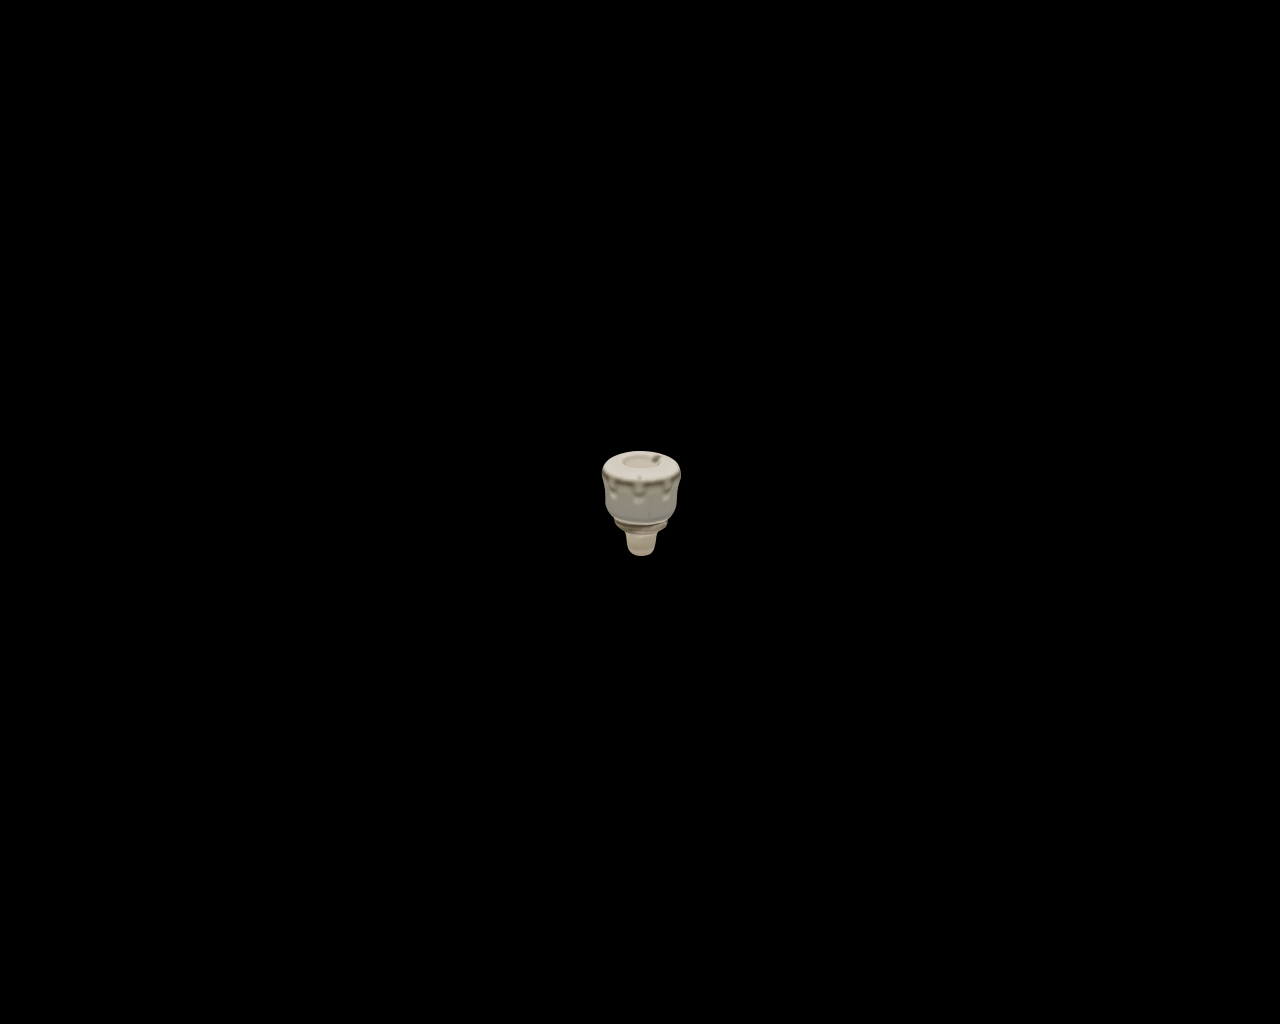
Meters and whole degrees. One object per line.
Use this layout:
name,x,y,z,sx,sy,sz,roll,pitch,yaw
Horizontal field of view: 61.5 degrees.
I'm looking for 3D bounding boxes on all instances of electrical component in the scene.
electrical component,0.001,-0.003,0.650,0.048,0.062,0.048,0,22,0
